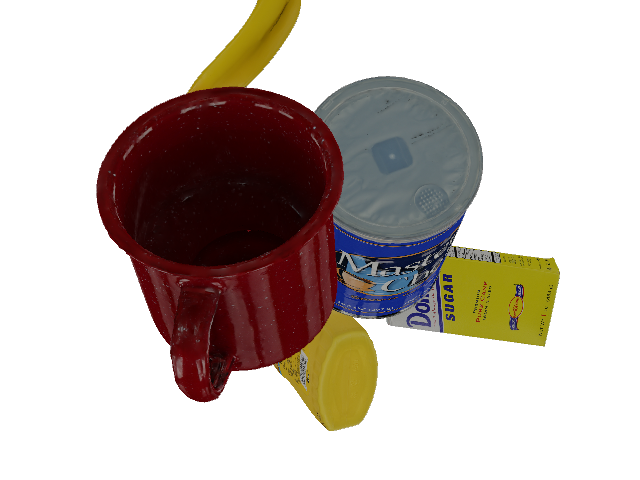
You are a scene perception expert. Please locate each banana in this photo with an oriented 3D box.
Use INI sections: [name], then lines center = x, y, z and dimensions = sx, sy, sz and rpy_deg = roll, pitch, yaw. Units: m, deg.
[banana]
center = -0.057, -0.171, 0.899
dimensions = 0.070, 0.197, 0.037
rpy_deg = -20, -56, 36

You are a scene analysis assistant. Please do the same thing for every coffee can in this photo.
[coffee can]
center = 0.036, -0.021, 0.659
dimensions = 0.102, 0.103, 0.140
rpy_deg = 0, -22, -3

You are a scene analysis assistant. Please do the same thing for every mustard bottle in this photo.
[mustard bottle]
center = -0.018, 0.083, 0.959
dimensions = 0.058, 0.096, 0.192
rpy_deg = -11, 27, -24

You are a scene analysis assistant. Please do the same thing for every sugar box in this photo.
[sugar box]
center = 0.164, 0.057, 1.165
dimensions = 0.176, 0.093, 0.048
rpy_deg = 6, 22, 0

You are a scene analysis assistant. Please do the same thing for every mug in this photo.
[mug]
center = -0.037, 0.009, 0.422
dimensions = 0.093, 0.117, 0.081
rpy_deg = 3, -36, 7
